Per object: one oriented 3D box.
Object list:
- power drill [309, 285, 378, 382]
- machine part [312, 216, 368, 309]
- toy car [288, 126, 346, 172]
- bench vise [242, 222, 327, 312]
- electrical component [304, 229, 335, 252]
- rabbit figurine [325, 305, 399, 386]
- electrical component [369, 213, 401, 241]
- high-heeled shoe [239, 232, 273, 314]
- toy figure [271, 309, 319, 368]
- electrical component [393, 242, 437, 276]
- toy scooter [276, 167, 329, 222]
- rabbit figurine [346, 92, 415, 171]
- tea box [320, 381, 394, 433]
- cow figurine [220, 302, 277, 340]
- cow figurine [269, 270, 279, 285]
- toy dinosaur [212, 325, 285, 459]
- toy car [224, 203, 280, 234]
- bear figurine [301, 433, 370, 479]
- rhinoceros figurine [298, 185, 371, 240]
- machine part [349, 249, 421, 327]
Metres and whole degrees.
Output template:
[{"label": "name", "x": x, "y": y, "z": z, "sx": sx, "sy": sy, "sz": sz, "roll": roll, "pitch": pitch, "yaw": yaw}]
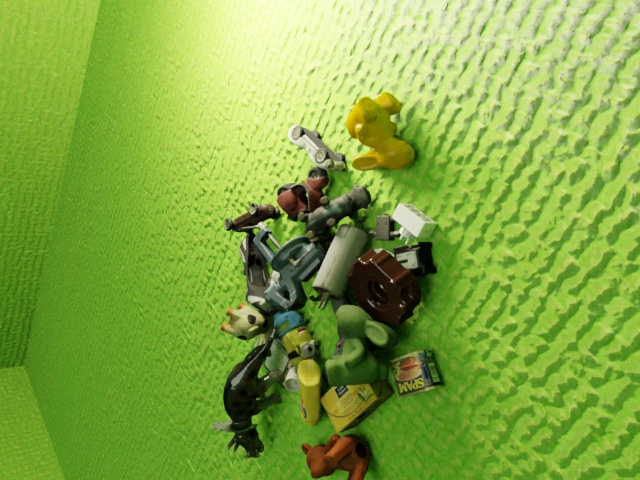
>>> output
[{"label": "power drill", "x": 0.047, "y": 0.216, "z": 1.316, "sx": 0.232, "sy": 0.086, "sz": 0.207, "roll": -40, "pitch": 58, "yaw": 37}, {"label": "machine part", "x": 0.049, "y": 0.051, "z": 1.266, "sx": 0.079, "sy": 0.079, "sz": 0.243, "roll": 6, "pitch": 66, "yaw": 46}, {"label": "toy car", "x": -0.009, "y": -0.233, "z": 1.379, "sx": 0.202, "sy": 0.073, "sz": 0.056, "roll": 49, "pitch": 120, "yaw": 35}, {"label": "bench vise", "x": -0.101, "y": 0.058, "z": 1.364, "sx": 0.241, "sy": 0.129, "sz": 0.223, "roll": 48, "pitch": 113, "yaw": 25}, {"label": "electrical component", "x": -0.002, "y": -0.005, "z": 1.396, "sx": 0.102, "sy": 0.045, "sz": 0.078, "roll": -22, "pitch": 46, "yaw": 42}, {"label": "rabbit figurine", "x": 0.084, "y": 0.225, "z": 1.172, "sx": 0.159, "sy": 0.121, "sz": 0.170, "roll": -10, "pitch": 82, "yaw": 23}, {"label": "electrical component", "x": 0.151, "y": -0.030, "z": 1.247, "sx": 0.094, "sy": 0.021, "sz": 0.063, "roll": 0, "pitch": 90, "yaw": 48}, {"label": "high-heeled shoe", "x": -0.172, "y": 0.090, "z": 1.535, "sx": 0.249, "sy": 0.086, "sz": 0.145, "roll": 47, "pitch": 129, "yaw": 47}, {"label": "toy figure", "x": -0.068, "y": 0.256, "z": 1.437, "sx": 0.180, "sy": 0.082, "sz": 0.089, "roll": 54, "pitch": 145, "yaw": 23}, {"label": "electrical component", "x": 0.192, "y": 0.049, "z": 1.185, "sx": 0.119, "sy": 0.047, "sz": 0.075, "roll": -21, "pitch": 75, "yaw": 45}, {"label": "toy scooter", "x": -0.038, "y": -0.100, "z": 1.412, "sx": 0.184, "sy": 0.075, "sz": 0.135, "roll": -26, "pitch": 74, "yaw": 39}, {"label": "rabbit figurine", "x": 0.133, "y": -0.221, "z": 1.206, "sx": 0.173, "sy": 0.122, "sz": 0.162, "roll": 50, "pitch": 129, "yaw": 12}, {"label": "tea box", "x": 0.086, "y": 0.372, "z": 1.281, "sx": 0.169, "sy": 0.068, "sz": 0.098, "roll": -55, "pitch": 54, "yaw": 32}, {"label": "cow figurine", "x": -0.180, "y": 0.230, "z": 1.487, "sx": 0.127, "sy": 0.195, "sz": 0.085, "roll": 27, "pitch": 95, "yaw": 12}, {"label": "cow figurine", "x": -0.090, "y": 0.072, "z": 1.472, "sx": 0.098, "sy": 0.068, "sz": 0.167, "roll": 38, "pitch": 115, "yaw": 47}, {"label": "toy dinosaur", "x": -0.204, "y": 0.415, "z": 1.471, "sx": 0.131, "sy": 0.192, "sz": 0.404, "roll": 27, "pitch": 127, "yaw": 36}, {"label": "toy car", "x": -0.202, "y": -0.057, "z": 1.570, "sx": 0.202, "sy": 0.089, "sz": 0.053, "roll": -24, "pitch": 69, "yaw": 42}, {"label": "bear figurine", "x": 0.024, "y": 0.542, "z": 1.306, "sx": 0.196, "sy": 0.132, "sz": 0.120, "roll": -32, "pitch": 94, "yaw": 35}, {"label": "rhinoceros figurine", "x": 0.038, "y": -0.066, "z": 1.301, "sx": 0.190, "sy": 0.112, "sz": 0.073, "roll": -31, "pitch": 76, "yaw": 27}, {"label": "machine part", "x": 0.138, "y": 0.108, "z": 1.186, "sx": 0.180, "sy": 0.056, "sz": 0.179, "roll": 34, "pitch": 140, "yaw": 34}]
